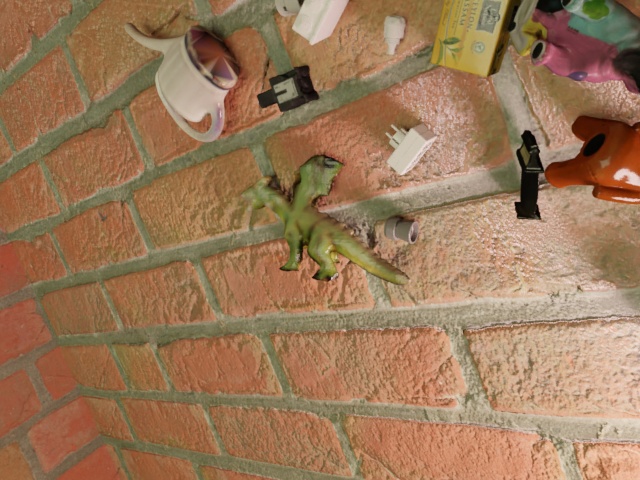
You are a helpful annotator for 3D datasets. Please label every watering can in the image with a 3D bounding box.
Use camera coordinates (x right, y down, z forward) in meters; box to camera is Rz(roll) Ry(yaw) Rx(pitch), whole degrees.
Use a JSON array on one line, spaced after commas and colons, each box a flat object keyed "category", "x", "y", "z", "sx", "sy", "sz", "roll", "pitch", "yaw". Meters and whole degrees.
[{"category": "watering can", "x": -0.305, "y": -0.386, "z": 1.136, "sx": 0.221, "sy": 0.105, "sz": 0.348, "roll": -32, "pitch": 89, "yaw": 40}]

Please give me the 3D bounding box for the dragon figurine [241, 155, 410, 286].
[{"category": "dragon figurine", "x": 0.003, "y": -0.053, "z": 1.060, "sx": 0.411, "sy": 0.123, "sz": 0.240, "roll": 8, "pitch": 106, "yaw": 33}]
